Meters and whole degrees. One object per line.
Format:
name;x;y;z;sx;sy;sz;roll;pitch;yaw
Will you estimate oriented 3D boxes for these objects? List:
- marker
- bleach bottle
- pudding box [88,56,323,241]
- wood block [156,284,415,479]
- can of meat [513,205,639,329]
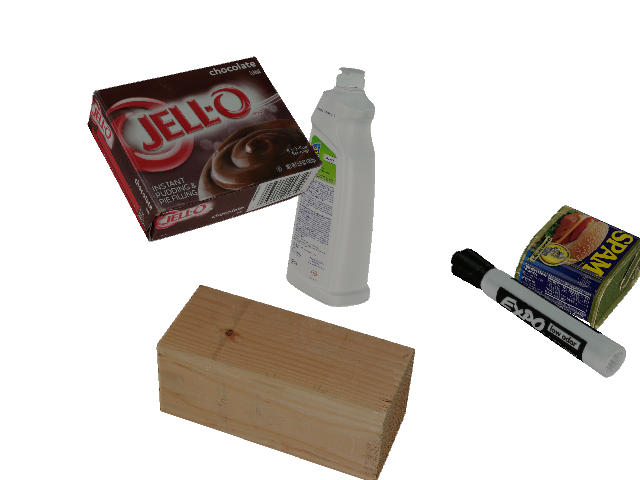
marker;0.119;0.037;0.603;0.020;0.020;0.121;0;27;-43
bleach bottle;0.022;-0.061;1.172;0.067;0.251;0.103;-7;23;-39
pudding box;-0.069;-0.057;0.636;0.113;0.090;0.039;-17;-25;-32
wood block;-0.030;0.124;0.943;0.206;0.090;0.090;16;41;15
can of meat;0.237;0.021;0.969;0.084;0.057;0.101;27;47;28
